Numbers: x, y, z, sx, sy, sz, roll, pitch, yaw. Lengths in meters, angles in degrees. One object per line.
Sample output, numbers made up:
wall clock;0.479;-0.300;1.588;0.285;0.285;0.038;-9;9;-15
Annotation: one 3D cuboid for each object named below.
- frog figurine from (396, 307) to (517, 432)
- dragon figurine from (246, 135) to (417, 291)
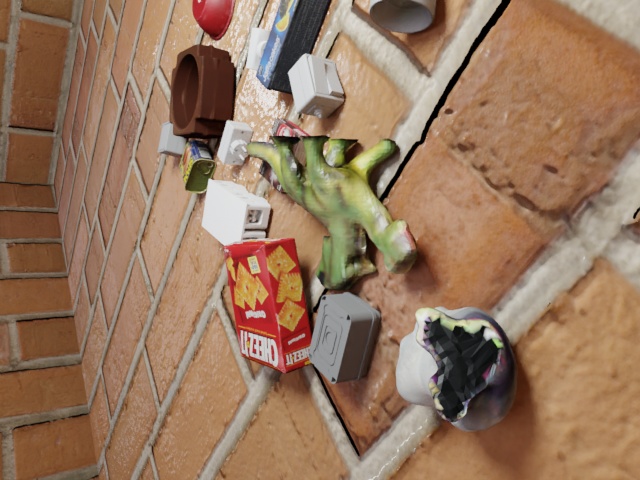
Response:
frog figurine;0.150;0.148;0.584;0.139;0.123;0.156;59;170;25
dragon figurine;0.002;-0.039;0.781;0.411;0.123;0.241;11;106;55
